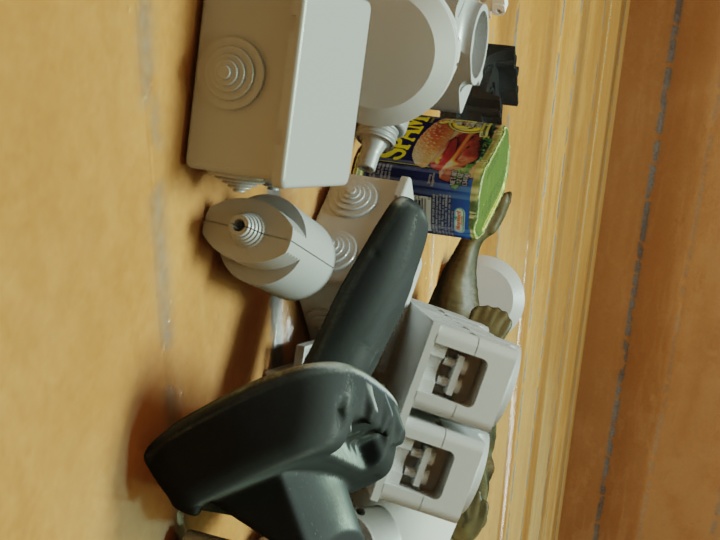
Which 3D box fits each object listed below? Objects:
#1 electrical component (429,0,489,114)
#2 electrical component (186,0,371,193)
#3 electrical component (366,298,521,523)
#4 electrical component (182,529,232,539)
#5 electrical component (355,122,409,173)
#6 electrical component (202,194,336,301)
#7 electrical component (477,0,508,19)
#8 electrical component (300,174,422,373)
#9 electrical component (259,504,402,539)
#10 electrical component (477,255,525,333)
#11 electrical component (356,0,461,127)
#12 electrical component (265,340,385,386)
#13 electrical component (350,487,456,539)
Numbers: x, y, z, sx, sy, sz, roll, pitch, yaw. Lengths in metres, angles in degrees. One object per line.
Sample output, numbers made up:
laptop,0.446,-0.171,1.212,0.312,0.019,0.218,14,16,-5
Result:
electrical component,0.055,-0.156,0.733,0.089,0.056,0.050,80,25,-49
electrical component,-0.036,-0.084,0.483,0.100,0.048,0.099,-17,116,-72
electrical component,0.044,0.081,0.689,0.186,0.060,0.105,-136,-114,-84
electrical component,-0.063,0.218,0.547,0.186,0.060,0.105,77,28,-54
electrical component,0.012,-0.090,0.668,0.035,0.035,0.061,59,46,-66
electrical component,-0.043,-0.013,0.509,0.081,0.043,0.043,35,66,-72
electrical component,0.108,-0.247,0.886,0.081,0.042,0.063,71,34,-58
electrical component,0.000,0.000,0.653,0.099,0.048,0.099,79,27,-51
electrical component,-0.024,0.153,0.638,0.079,0.077,0.044,67,-30,25
electrical component,0.114,0.026,1.004,0.051,0.080,0.080,-1,101,-79
electrical component,0.015,-0.120,0.580,0.051,0.080,0.080,-49,145,-70
electrical component,-0.020,0.082,0.608,0.042,0.064,0.081,-10,108,-74
electrical component,0.014,0.166,0.715,0.099,0.099,0.064,31,76,-73
